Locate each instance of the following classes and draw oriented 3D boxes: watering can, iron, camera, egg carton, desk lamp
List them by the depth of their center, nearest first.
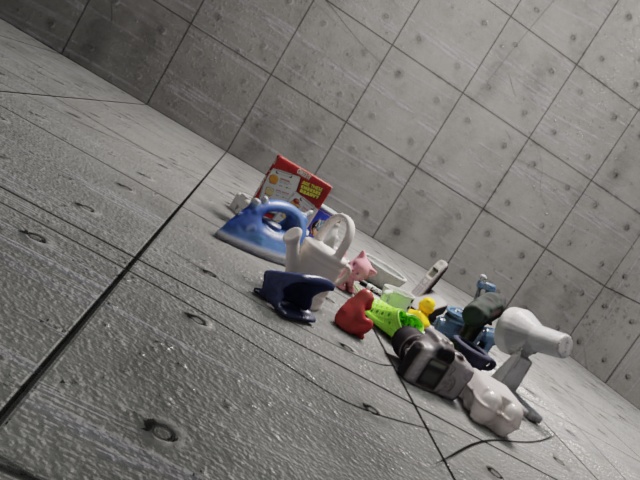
[{"bbox_3d":[0.326,0.311,1.104,0.107,0.069,0.150,31,7,-7],"label":"egg carton"},{"bbox_3d":[0.211,0.221,1.113,0.144,0.101,0.136,28,8,-27],"label":"camera"},{"bbox_3d":[0.000,0.033,1.134,0.100,0.194,0.173,36,9,32],"label":"watering can"},{"bbox_3d":[-0.118,-0.038,1.328,0.118,0.141,0.259,37,9,35],"label":"iron"},{"bbox_3d":[0.493,0.288,1.375,0.118,0.213,0.202,27,9,-31],"label":"desk lamp"}]

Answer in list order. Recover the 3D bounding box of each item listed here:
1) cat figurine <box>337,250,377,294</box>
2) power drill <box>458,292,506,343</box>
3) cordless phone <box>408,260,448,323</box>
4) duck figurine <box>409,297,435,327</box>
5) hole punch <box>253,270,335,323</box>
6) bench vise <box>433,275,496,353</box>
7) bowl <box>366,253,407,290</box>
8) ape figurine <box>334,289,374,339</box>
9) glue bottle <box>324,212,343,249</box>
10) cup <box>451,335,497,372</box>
[{"bbox_3d":[0.085,0.075,1.501,0.067,0.117,0.127,25,10,-42],"label":"cat figurine"},{"bbox_3d":[0.358,0.212,1.349,0.075,0.208,0.230,35,8,23],"label":"power drill"},{"bbox_3d":[0.358,0.156,1.808,0.094,0.185,0.147,27,8,-30],"label":"cordless phone"},{"bbox_3d":[0.292,0.202,1.625,0.077,0.086,0.105,34,8,22],"label":"duck figurine"},{"bbox_3d":[-0.045,0.084,1.018,0.100,0.091,0.109,37,9,37],"label":"hole punch"},{"bbox_3d":[0.465,0.220,1.681,0.208,0.219,0.121,28,8,-25],"label":"bench vise"},{"bbox_3d":[0.191,0.115,1.834,0.167,0.074,0.167,31,7,-4],"label":"bowl"},{"bbox_3d":[0.076,0.140,1.136,0.076,0.092,0.077,28,8,-27],"label":"ape figurine"},{"bbox_3d":[0.013,0.005,1.453,0.078,0.173,0.037,23,11,-49],"label":"glue bottle"},{"bbox_3d":[0.310,0.269,1.218,0.118,0.095,0.091,29,8,-17],"label":"cup"}]
